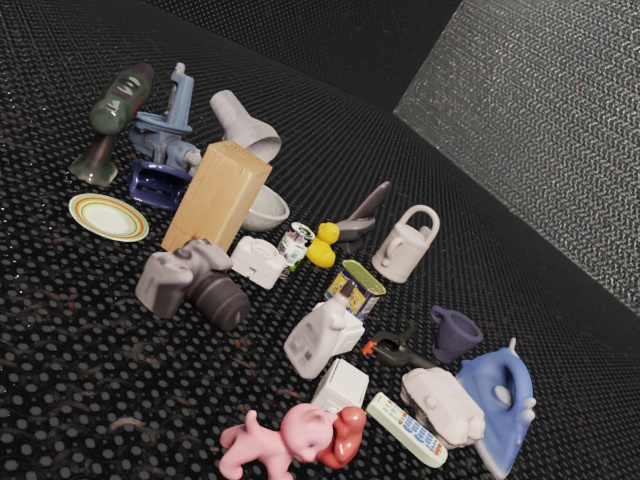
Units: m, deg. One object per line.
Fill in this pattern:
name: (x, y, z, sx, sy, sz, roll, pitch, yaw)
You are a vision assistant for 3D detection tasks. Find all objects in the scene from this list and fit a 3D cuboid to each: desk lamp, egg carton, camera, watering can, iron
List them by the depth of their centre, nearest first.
camera: (-0.175, 0.070, 0.864, 0.136, 0.100, 0.144, 41, 23, 20)
egg carton: (0.205, 0.281, 0.966, 0.108, 0.069, 0.150, 10, 31, -44)
iron: (0.333, 0.289, 1.024, 0.119, 0.141, 0.258, 28, 22, -10)
desk lamp: (-0.206, -0.199, 1.237, 0.202, 0.213, 0.118, 41, 24, 22)
watering can: (0.220, -0.001, 1.411, 0.101, 0.194, 0.173, 33, 22, 3)

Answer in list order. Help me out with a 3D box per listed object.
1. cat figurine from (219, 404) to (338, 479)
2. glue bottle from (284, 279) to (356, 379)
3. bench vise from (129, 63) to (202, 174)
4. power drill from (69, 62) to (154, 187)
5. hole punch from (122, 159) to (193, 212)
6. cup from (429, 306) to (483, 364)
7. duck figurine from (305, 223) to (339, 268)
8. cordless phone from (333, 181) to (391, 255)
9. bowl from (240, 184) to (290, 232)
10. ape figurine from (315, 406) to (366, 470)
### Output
cat figurine: (-0.041, 0.231, 0.681, 0.128, 0.117, 0.067, 21, 24, -25)
glue bottle: (0.008, 0.130, 0.885, 0.037, 0.173, 0.078, 10, 30, -43)
bench vise: (-0.295, -0.242, 1.201, 0.207, 0.219, 0.122, 37, 22, 12)
power drill: (-0.376, -0.212, 1.046, 0.076, 0.208, 0.229, 25, 23, -16)
hole punch: (-0.310, -0.121, 1.099, 0.109, 0.091, 0.101, 17, 27, -33)
cup: (0.260, 0.199, 1.178, 0.117, 0.095, 0.092, 36, 22, 9)
duck figurine: (0.012, 0.005, 1.269, 0.078, 0.086, 0.104, 21, 25, -26)
cordless phone: (0.100, -0.066, 1.401, 0.094, 0.185, 0.148, 35, 22, 7)
bowl: (-0.153, -0.067, 1.216, 0.168, 0.074, 0.167, 27, 22, -12)
ape figurine: (0.027, 0.254, 0.757, 0.076, 0.092, 0.077, 24, 23, -20)
